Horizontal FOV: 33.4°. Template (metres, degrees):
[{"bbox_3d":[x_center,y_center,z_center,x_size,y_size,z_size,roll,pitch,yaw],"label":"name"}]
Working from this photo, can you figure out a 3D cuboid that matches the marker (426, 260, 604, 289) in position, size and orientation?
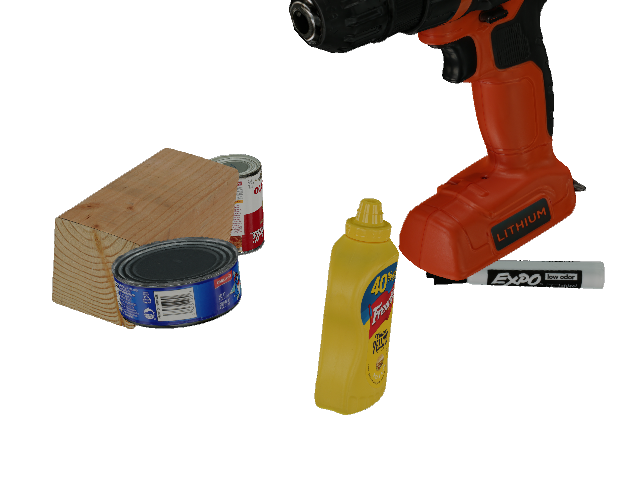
[{"bbox_3d":[0.134,0.023,0.740,0.121,0.020,0.020,1,0,6],"label":"marker"}]

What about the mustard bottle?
[{"bbox_3d":[0.036,0.055,0.975,0.058,0.192,0.096,13,19,25],"label":"mustard bottle"}]

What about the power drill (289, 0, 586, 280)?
[{"bbox_3d":[0.071,-0.076,0.542,0.184,0.188,0.057,-27,38,-27],"label":"power drill"}]

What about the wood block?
[{"bbox_3d":[-0.166,-0.009,1.045,0.090,0.091,0.205,18,28,14],"label":"wood block"}]

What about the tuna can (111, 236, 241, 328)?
[{"bbox_3d":[-0.096,0.028,0.723,0.086,0.034,0.086,-5,20,2],"label":"tuna can"}]

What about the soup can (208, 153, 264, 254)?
[{"bbox_3d":[-0.101,-0.043,1.253,0.068,0.102,0.068,0,28,0],"label":"soup can"}]
